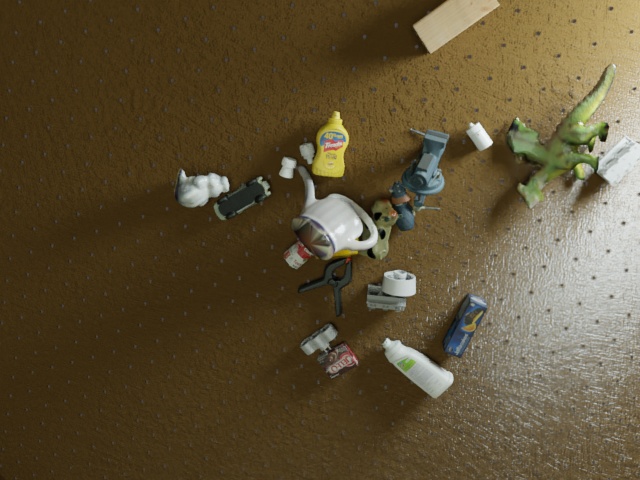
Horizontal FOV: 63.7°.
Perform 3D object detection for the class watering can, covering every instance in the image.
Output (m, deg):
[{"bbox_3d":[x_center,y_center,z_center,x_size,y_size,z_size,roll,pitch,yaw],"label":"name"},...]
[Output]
[{"bbox_3d":[0.005,-0.075,1.493,0.351,0.228,0.101,40,140,19],"label":"watering can"}]

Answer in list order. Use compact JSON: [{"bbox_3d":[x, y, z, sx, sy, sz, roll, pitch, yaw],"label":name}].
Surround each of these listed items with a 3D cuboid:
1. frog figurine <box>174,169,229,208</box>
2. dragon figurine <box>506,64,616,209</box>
[{"bbox_3d":[-0.370,-0.155,1.615,0.159,0.126,0.134,13,143,-5],"label":"frog figurine"},{"bbox_3d":[0.646,-0.283,1.427,0.243,0.124,0.405,9,107,15],"label":"dragon figurine"}]
